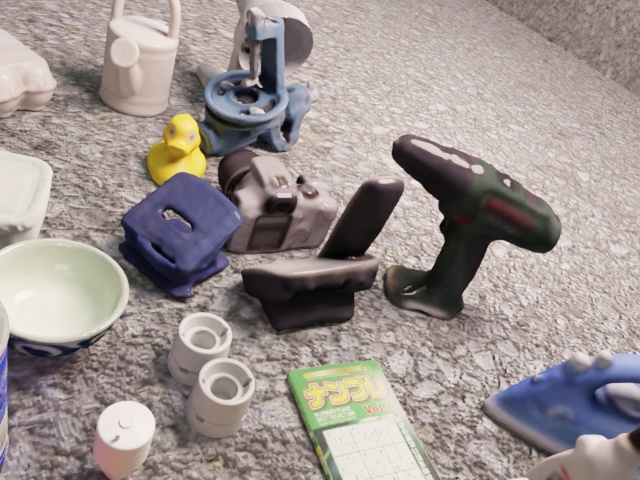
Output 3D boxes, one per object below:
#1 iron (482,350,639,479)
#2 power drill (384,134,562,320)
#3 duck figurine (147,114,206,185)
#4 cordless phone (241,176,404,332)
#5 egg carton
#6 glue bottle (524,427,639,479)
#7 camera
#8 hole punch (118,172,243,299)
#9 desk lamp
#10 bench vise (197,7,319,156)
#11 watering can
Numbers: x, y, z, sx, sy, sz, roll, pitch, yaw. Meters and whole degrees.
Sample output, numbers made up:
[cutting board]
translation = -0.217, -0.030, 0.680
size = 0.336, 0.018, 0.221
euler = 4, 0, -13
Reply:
[iron]
translation = 0.322, 0.170, 0.616
size = 0.258, 0.141, 0.118
euler = 15, 36, -11
[power drill]
translation = 0.159, -0.007, 0.694
size = 0.230, 0.208, 0.075
euler = 16, 36, -11
[duck figurine]
translation = -0.185, -0.128, 0.762
size = 0.078, 0.086, 0.104
euler = 14, 37, -13
[cordless phone]
translation = 0.006, 0.002, 0.617
size = 0.148, 0.185, 0.094
euler = -9, 46, -36
[egg carton]
translation = -0.435, -0.227, 0.764
size = 0.150, 0.069, 0.107
euler = 35, 37, 16
[glue bottle]
translation = 0.235, 0.206, 0.494
size = 0.037, 0.173, 0.078
euler = 6, 39, -22
[camera]
translation = -0.065, -0.064, 0.735
size = 0.144, 0.101, 0.136
euler = -4, 44, -32
[hole punch]
translation = -0.151, -0.008, 0.624
size = 0.108, 0.091, 0.101
euler = 35, 37, 16
[desk lamp]
translation = -0.113, -0.313, 0.929
size = 0.118, 0.213, 0.202
euler = -5, 44, -33
[bench vise]
translation = -0.083, -0.235, 0.841
size = 0.121, 0.219, 0.208
euler = 32, 37, 12
[watering can]
translation = -0.256, -0.283, 0.828
size = 0.101, 0.194, 0.172
euler = 3, 41, -26
